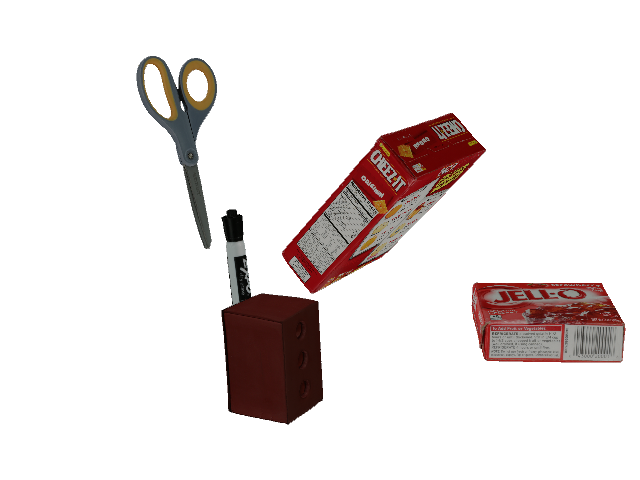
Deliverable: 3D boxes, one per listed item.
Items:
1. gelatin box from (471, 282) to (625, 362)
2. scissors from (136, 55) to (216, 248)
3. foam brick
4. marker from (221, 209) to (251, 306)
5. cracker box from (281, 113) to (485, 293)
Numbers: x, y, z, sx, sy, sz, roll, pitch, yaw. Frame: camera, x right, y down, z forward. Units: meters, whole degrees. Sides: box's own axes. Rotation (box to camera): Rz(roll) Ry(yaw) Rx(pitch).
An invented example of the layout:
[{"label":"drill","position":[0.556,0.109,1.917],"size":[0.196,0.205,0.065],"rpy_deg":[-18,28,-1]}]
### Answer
[{"label":"gelatin box","position":[0.146,0.051,0.695],"size":[0.089,0.030,0.073],"rpy_deg":[1,18,3]},{"label":"scissors","position":[-0.125,-0.102,1.106],"size":[0.096,0.202,0.016],"rpy_deg":[-32,14,-32]},{"label":"foam brick","position":[-0.033,0.082,0.762],"size":[0.051,0.078,0.052],"rpy_deg":[5,16,31]},{"label":"marker","position":[-0.075,0.032,0.974],"size":[0.020,0.121,0.020],"rpy_deg":[-5,10,1]},{"label":"cracker box","position":[0.071,-0.046,1.248],"size":[0.163,0.072,0.214],"rpy_deg":[-25,-19,-51]}]
